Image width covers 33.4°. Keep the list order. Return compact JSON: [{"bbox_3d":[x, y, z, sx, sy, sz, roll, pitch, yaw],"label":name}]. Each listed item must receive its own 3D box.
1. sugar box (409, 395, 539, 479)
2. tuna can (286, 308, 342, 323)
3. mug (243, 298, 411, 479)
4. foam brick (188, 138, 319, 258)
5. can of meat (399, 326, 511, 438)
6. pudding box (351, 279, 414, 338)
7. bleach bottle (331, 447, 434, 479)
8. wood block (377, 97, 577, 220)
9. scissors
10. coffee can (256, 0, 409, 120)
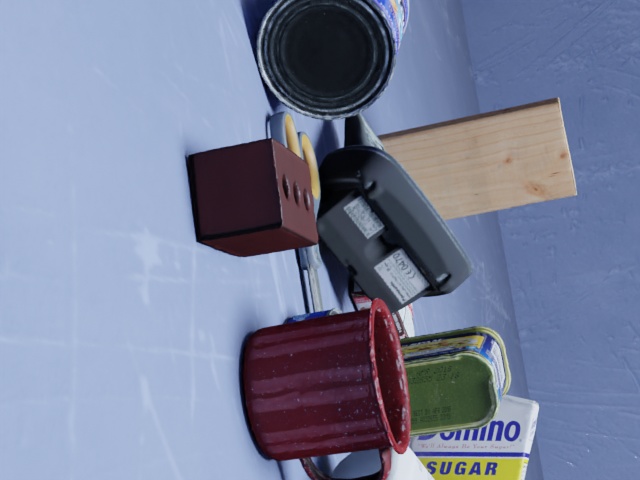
[{"bbox_3d":[0.110,0.204,0.840,0.048,0.093,0.176,31,70,-71],"label":"sugar box"},{"bbox_3d":[0.002,0.091,0.730,0.086,0.034,0.086,-11,90,-76],"label":"tuna can"},{"bbox_3d":[0.007,0.098,0.642,0.093,0.081,0.117,-57,135,-71],"label":"mug"},{"bbox_3d":[-0.037,-0.022,0.621,0.078,0.051,0.053,24,56,-74],"label":"foam brick"},{"bbox_3d":[0.077,0.099,0.738,0.084,0.102,0.057,-20,99,-76],"label":"can of meat"},{"bbox_3d":[0.058,0.038,0.991,0.113,0.039,0.090,-88,160,-48],"label":"pudding box"},{"bbox_3d":[0.103,0.255,0.739,0.251,0.068,0.102,50,20,-10],"label":"bleach bottle"},{"bbox_3d":[0.139,-0.073,1.047,0.090,0.206,0.090,-41,119,-73],"label":"wood block"},{"bbox_3d":[-0.005,0.001,0.808,0.096,0.016,0.202,-46,124,-74],"label":"scissors"},{"bbox_3d":[0.014,-0.164,0.827,0.140,0.103,0.103,-72,148,-63],"label":"coffee can"}]
